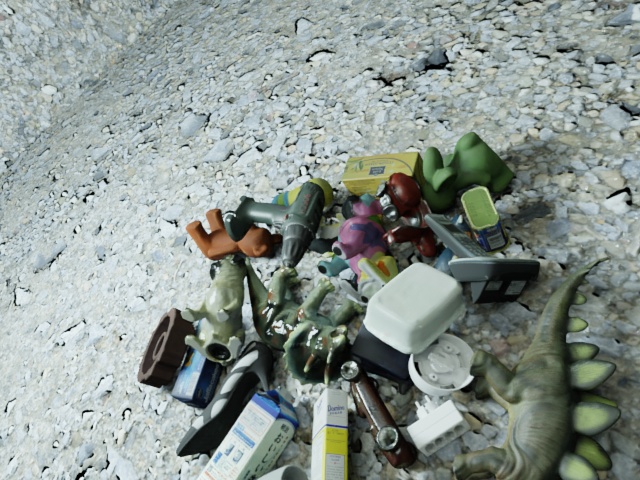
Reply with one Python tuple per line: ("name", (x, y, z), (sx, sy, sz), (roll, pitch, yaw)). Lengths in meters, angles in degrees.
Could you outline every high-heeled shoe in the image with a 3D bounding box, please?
("high-heeled shoe", (-0.192, 0.304, 1.055), (0.249, 0.086, 0.145), (-34, -140, 1))

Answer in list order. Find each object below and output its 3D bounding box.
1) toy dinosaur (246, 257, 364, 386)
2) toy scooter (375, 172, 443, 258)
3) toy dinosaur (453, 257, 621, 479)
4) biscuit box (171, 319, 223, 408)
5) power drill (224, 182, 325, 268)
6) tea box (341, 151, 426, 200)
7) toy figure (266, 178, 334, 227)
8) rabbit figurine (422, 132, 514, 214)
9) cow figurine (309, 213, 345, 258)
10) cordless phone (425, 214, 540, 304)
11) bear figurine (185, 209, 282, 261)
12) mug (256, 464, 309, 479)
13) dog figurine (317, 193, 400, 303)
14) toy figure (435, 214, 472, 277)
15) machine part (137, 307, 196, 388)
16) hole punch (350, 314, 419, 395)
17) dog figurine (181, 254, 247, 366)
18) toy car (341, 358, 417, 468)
("toy dinosaur", (-0.061, 0.158, 1.063), (0.405, 0.131, 0.192), (14, -116, 46))
("toy scooter", (0.157, -0.045, 1.025), (0.075, 0.135, 0.184), (-38, -109, 45))
("toy dinosaur", (0.317, 0.230, 0.772), (0.199, 0.105, 0.471), (7, -111, 28))
("biscuit box", (-0.241, 0.249, 1.138), (0.059, 0.062, 0.203), (-4, -125, 30))
("power drill", (-0.098, -0.035, 1.138), (0.207, 0.085, 0.232), (-2, -136, 32))
("tea box", (0.144, -0.131, 1.165), (0.170, 0.098, 0.068), (1, -122, 31))
("toy figure", (-0.052, -0.085, 1.259), (0.180, 0.089, 0.082), (-14, -125, 20))
("rabbit figurine", (0.269, -0.118, 1.056), (0.170, 0.159, 0.121), (-46, -127, 15))
("cow figurine", (-0.002, -0.003, 1.182), (0.168, 0.068, 0.098), (-2, -119, 32))
("cordless phone", (0.270, 0.018, 0.931), (0.184, 0.146, 0.088), (55, -50, 41))
("bear figurine", (-0.199, -0.012, 1.271), (0.196, 0.131, 0.120), (-10, -159, 35))
("mug", (-0.085, 0.423, 0.877), (0.107, 0.109, 0.081), (-33, -131, 25))
("dog figurine", (0.106, 0.001, 1.079), (0.192, 0.108, 0.219), (36, -129, 6))
("toy figure", (0.250, 0.024, 1.001), (0.064, 0.057, 0.154), (-11, -129, 53))
("machine part", (-0.334, 0.236, 1.169), (0.179, 0.056, 0.179), (-46, -153, 32))
("hole punch", (0.125, 0.180, 0.942), (0.116, 0.092, 0.142), (11, -121, 34))
("dog figurine", (-0.190, 0.142, 1.118), (0.121, 0.172, 0.191), (8, -148, 9))
("toy car", (0.090, 0.281, 0.880), (0.053, 0.089, 0.202), (-38, -135, 4))
